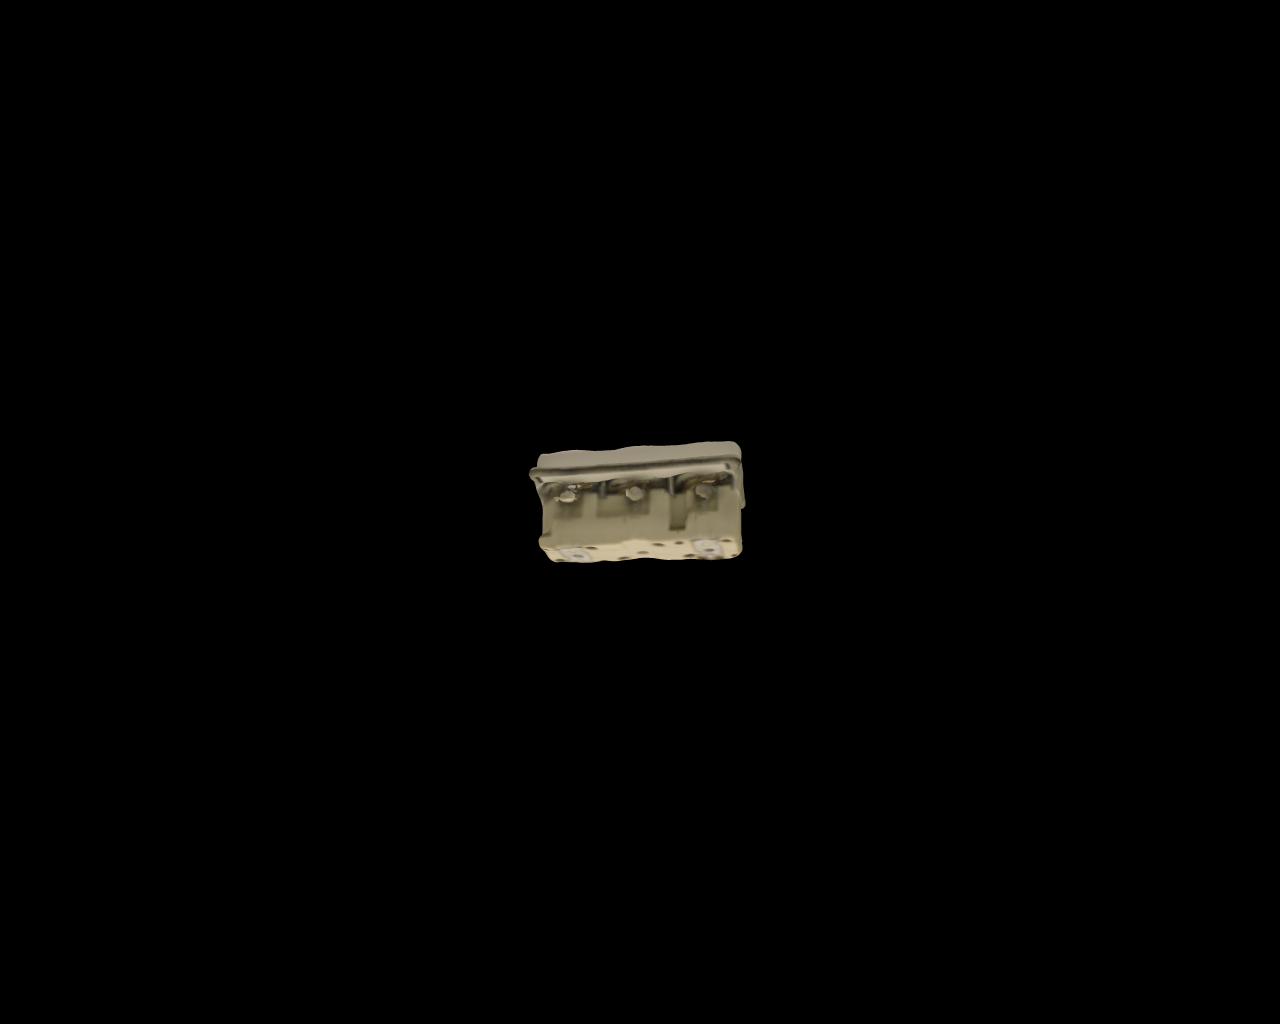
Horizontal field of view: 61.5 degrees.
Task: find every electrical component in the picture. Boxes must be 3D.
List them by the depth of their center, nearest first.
[{"bbox_3d":[0.001,-0.003,0.650,0.121,0.063,0.078,-2,-19,7],"label":"electrical component"}]
